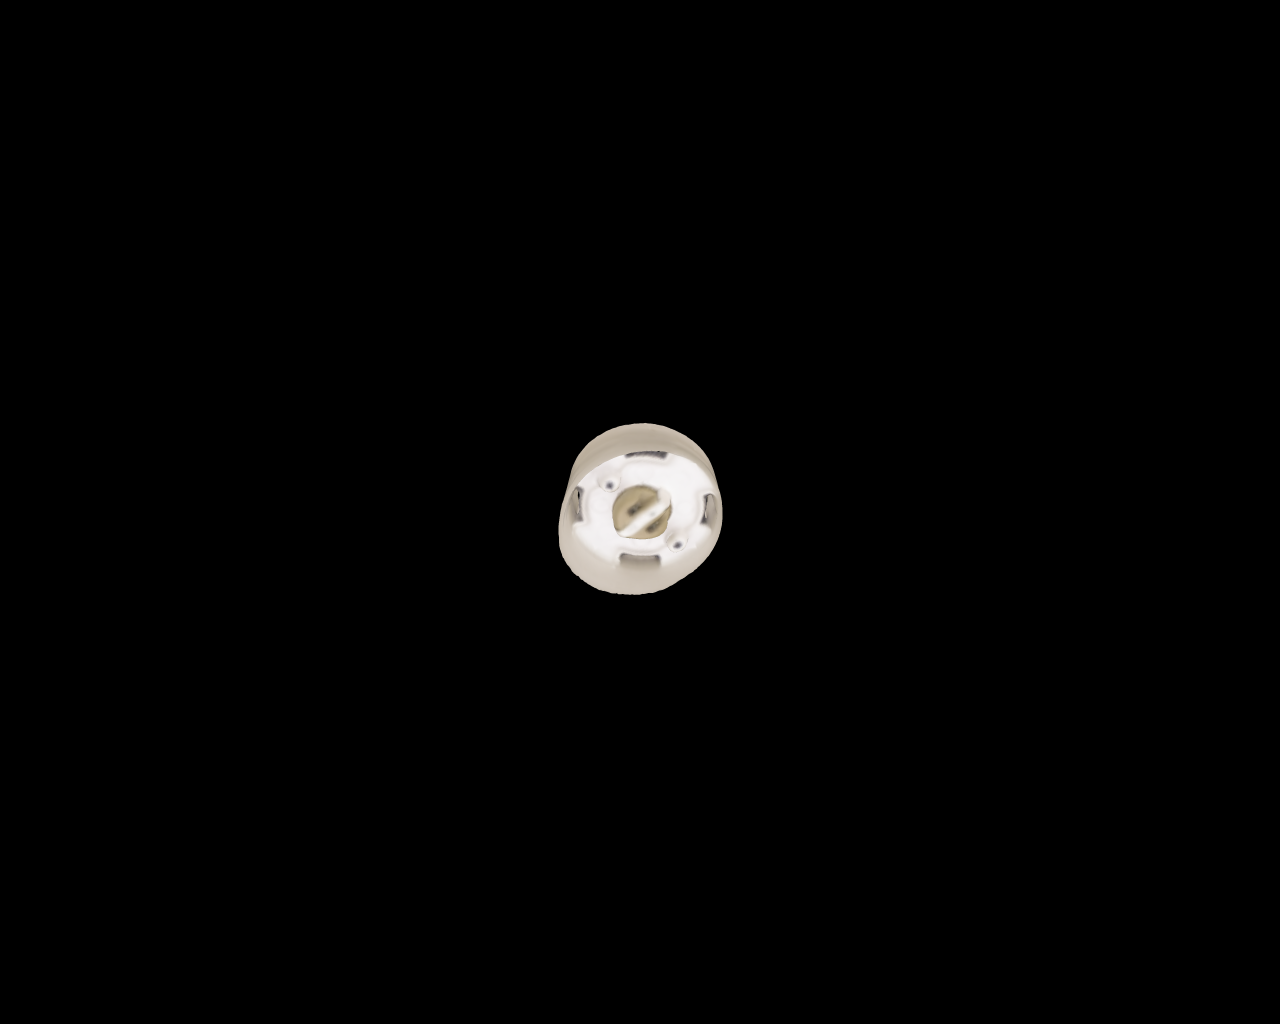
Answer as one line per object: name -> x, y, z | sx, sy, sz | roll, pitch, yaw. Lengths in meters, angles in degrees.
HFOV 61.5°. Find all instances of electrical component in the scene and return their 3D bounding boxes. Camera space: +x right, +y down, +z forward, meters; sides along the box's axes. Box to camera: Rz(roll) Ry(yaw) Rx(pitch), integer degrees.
electrical component -> 0.001, -0.003, 0.650 | 0.099, 0.099, 0.064 | 0, 36, 0
